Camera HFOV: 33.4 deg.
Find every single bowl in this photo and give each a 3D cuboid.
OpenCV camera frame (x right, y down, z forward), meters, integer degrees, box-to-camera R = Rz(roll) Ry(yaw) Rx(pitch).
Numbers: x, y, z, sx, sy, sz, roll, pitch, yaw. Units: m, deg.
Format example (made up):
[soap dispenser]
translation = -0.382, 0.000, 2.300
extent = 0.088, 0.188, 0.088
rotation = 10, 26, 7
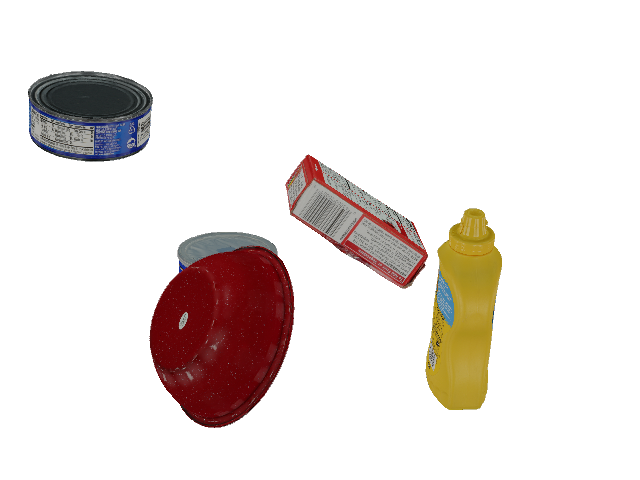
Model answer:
[bowl]
translation = -0.095, 0.073, 0.899
extent = 0.055, 0.162, 0.162
rotation = 23, -15, -38

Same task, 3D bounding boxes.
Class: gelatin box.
[gelatin box]
translation = 0.022, -0.013, 0.673
extent = 0.089, 0.030, 0.073
rotation = 33, 12, -12

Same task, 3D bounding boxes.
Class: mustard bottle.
[mustard bottle]
translation = 0.134, 0.057, 0.994
extent = 0.058, 0.192, 0.096
rotation = 0, 31, -2

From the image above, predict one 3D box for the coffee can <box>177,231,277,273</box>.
[coffee can]
translation = -0.098, 0.074, 1.121
extent = 0.103, 0.140, 0.103
rotation = 2, 22, -1

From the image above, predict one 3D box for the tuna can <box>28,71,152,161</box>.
[tuna can]
translation = -0.162, -0.088, 0.754
extent = 0.086, 0.034, 0.086
rotation = 6, 29, -4
